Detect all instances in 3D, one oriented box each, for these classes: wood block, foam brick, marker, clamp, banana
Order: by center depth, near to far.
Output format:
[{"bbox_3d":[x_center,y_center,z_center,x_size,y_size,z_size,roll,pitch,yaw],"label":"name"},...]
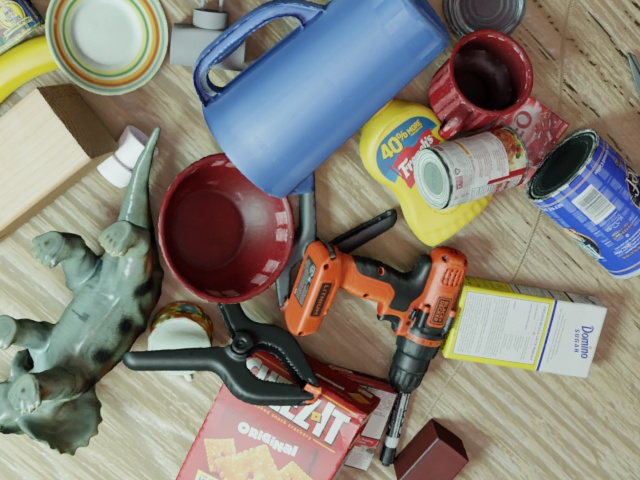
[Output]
[{"bbox_3d":[-0.324,-0.065,1.112,0.206,0.090,0.090,-36,94,14],"label":"wood block"},{"bbox_3d":[-0.311,-0.170,1.125,0.198,0.037,0.069,-22,108,4],"label":"banana"},{"bbox_3d":[-0.088,0.110,1.168,0.210,0.036,0.164,24,62,3],"label":"clamp"},{"bbox_3d":[-0.008,0.001,1.202,0.120,0.039,0.171,38,98,-5],"label":"clamp"},{"bbox_3d":[0.092,0.219,1.288,0.020,0.020,0.121,10,107,-7],"label":"marker"},{"bbox_3d":[0.133,0.267,1.290,0.051,0.053,0.078,36,104,-14],"label":"foam brick"}]

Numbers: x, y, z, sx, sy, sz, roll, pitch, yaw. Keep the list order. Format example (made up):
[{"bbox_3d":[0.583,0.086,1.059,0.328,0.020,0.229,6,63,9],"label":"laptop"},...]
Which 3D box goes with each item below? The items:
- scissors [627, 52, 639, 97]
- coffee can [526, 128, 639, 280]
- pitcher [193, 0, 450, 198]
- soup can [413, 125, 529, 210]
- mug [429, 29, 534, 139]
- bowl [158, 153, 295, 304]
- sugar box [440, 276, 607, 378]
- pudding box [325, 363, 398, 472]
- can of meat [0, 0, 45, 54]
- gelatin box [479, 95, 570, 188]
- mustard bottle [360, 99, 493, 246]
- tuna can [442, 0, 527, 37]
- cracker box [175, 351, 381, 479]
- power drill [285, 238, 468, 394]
[{"bbox_3d":[0.401,-0.121,1.198,0.096,0.016,0.202,-12,109,-1],"label":"scissors"},{"bbox_3d":[0.312,-0.039,1.174,0.140,0.103,0.103,40,101,-15],"label":"coffee can"},{"bbox_3d":[0.001,-0.170,1.075,0.243,0.149,0.145,-39,67,18],"label":"pitcher"},{"bbox_3d":[0.158,-0.076,1.119,0.102,0.069,0.068,-18,110,-24],"label":"soup can"},{"bbox_3d":[0.159,-0.153,1.118,0.093,0.082,0.117,33,73,-6],"label":"mug"},{"bbox_3d":[-0.110,-0.012,1.160,0.161,0.055,0.162,0,89,-30],"label":"bowl"},{"bbox_3d":[0.236,0.101,1.246,0.176,0.048,0.093,9,107,-10],"label":"sugar box"},{"bbox_3d":[0.032,0.212,1.273,0.090,0.039,0.113,17,104,-7],"label":"pudding box"},{"bbox_3d":[-0.346,-0.232,1.093,0.102,0.057,0.084,-30,110,7],"label":"can of meat"},{"bbox_3d":[0.219,-0.114,1.181,0.073,0.030,0.089,32,103,-13],"label":"gelatin box"},{"bbox_3d":[0.100,-0.093,1.165,0.096,0.058,0.191,-38,106,0],"label":"mustard bottle"},{"bbox_3d":[0.174,-0.252,1.131,0.086,0.034,0.086,-1,107,-4],"label":"tuna can"},{"bbox_3d":[-0.054,0.237,1.232,0.164,0.072,0.214,30,106,10],"label":"cracker box"},{"bbox_3d":[0.060,0.081,1.198,0.187,0.057,0.184,11,108,-23],"label":"power drill"}]
